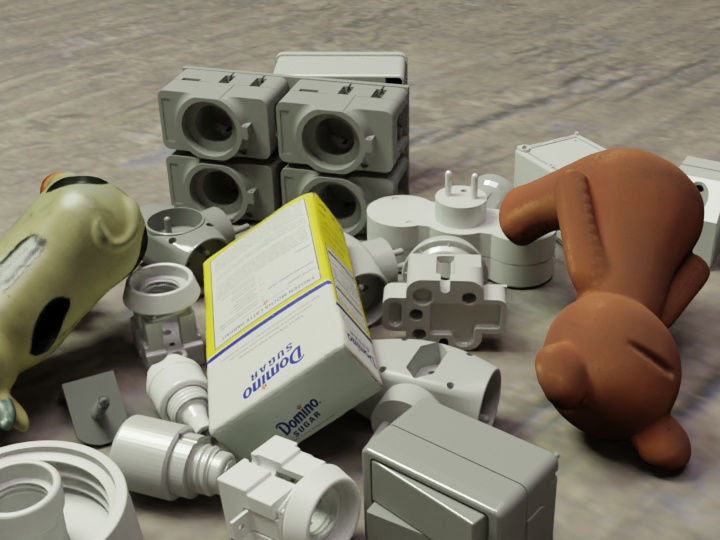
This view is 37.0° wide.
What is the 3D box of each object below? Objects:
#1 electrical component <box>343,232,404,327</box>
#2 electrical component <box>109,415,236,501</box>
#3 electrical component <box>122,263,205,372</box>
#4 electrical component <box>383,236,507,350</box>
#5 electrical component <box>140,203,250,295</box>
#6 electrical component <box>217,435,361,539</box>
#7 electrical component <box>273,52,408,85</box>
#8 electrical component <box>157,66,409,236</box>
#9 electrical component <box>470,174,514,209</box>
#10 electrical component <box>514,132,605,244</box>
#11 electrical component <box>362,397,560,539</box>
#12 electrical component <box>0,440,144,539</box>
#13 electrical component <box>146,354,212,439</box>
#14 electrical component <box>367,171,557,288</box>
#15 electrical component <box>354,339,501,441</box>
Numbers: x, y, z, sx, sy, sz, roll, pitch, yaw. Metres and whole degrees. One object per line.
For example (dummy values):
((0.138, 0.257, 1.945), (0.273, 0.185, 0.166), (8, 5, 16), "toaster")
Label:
((0.000, 0.000, 0.741), (0.079, 0.043, 0.077), (-15, 32, -23), "electrical component")
((-0.095, 0.102, 0.568), (0.078, 0.040, 0.040), (9, 31, 18), "electrical component")
((-0.124, 0.029, 0.682), (0.048, 0.055, 0.066), (-13, 32, -20), "electrical component")
((0.056, 0.014, 0.702), (0.078, 0.058, 0.057), (1, 32, 4), "electrical component")
((-0.118, -0.023, 0.784), (0.079, 0.044, 0.077), (-26, 38, -36), "electrical component")
((-0.034, 0.116, 0.538), (0.055, 0.048, 0.066), (13, 31, 37), "electrical component")
((-0.015, -0.122, 0.892), (0.109, 0.108, 0.056), (1, 32, 3), "electrical component")
((-0.059, -0.092, 0.841), (0.186, 0.105, 0.060), (8, 32, 15), "electrical component")
((0.095, -0.046, 0.824), (0.040, 0.040, 0.046), (13, 38, 23), "electrical component")
((0.161, -0.062, 0.826), (0.062, 0.061, 0.096), (-16, 32, -23), "electrical component")
((0.041, 0.111, 0.527), (0.096, 0.061, 0.061), (20, 36, 34), "electrical component")
((-0.158, 0.125, 0.508), (0.108, 0.060, 0.108), (-1, 30, 1), "electrical component")
((-0.100, 0.077, 0.620), (0.035, 0.035, 0.061), (-15, 35, -23), "electrical component")
((0.072, -0.037, 0.772), (0.138, 0.073, 0.052), (8, 31, 15), "electrical component")
((0.031, 0.077, 0.604), (0.077, 0.043, 0.079), (12, 32, 21), "electrical component")
